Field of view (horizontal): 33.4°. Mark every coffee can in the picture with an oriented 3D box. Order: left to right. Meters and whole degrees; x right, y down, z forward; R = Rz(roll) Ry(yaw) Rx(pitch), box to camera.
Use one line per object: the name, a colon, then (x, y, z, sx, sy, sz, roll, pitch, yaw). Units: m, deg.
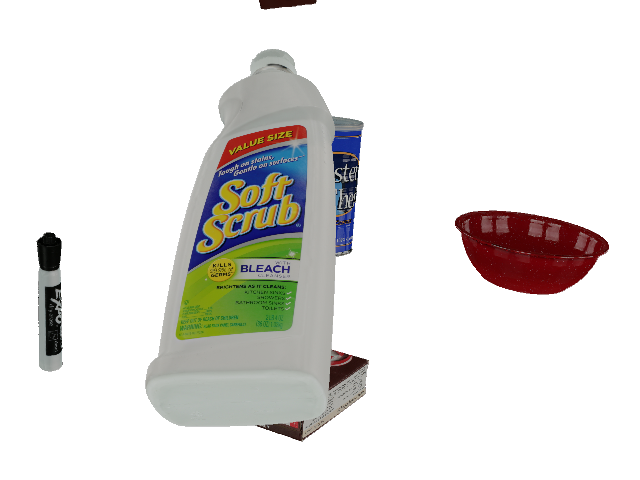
coffee can: (-0.011, -0.061, 1.147, 0.103, 0.140, 0.103, 4, 12, -1)

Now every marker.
marker: (-0.217, 0.049, 0.854, 0.020, 0.121, 0.020, 5, 26, -3)

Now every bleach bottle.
bleach bottle: (-0.042, -0.015, 0.649, 0.102, 0.251, 0.068, -4, -34, 7)

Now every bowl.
bowl: (0.219, 0.016, 1.130, 0.162, 0.055, 0.162, 6, 17, -2)

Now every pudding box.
pudding box: (-0.024, 0.122, 0.898, 0.090, 0.039, 0.113, 12, 21, 27)

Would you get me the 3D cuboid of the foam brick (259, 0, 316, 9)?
foam brick: (-0.033, -0.253, 0.949, 0.053, 0.051, 0.078, -5, -41, 8)
